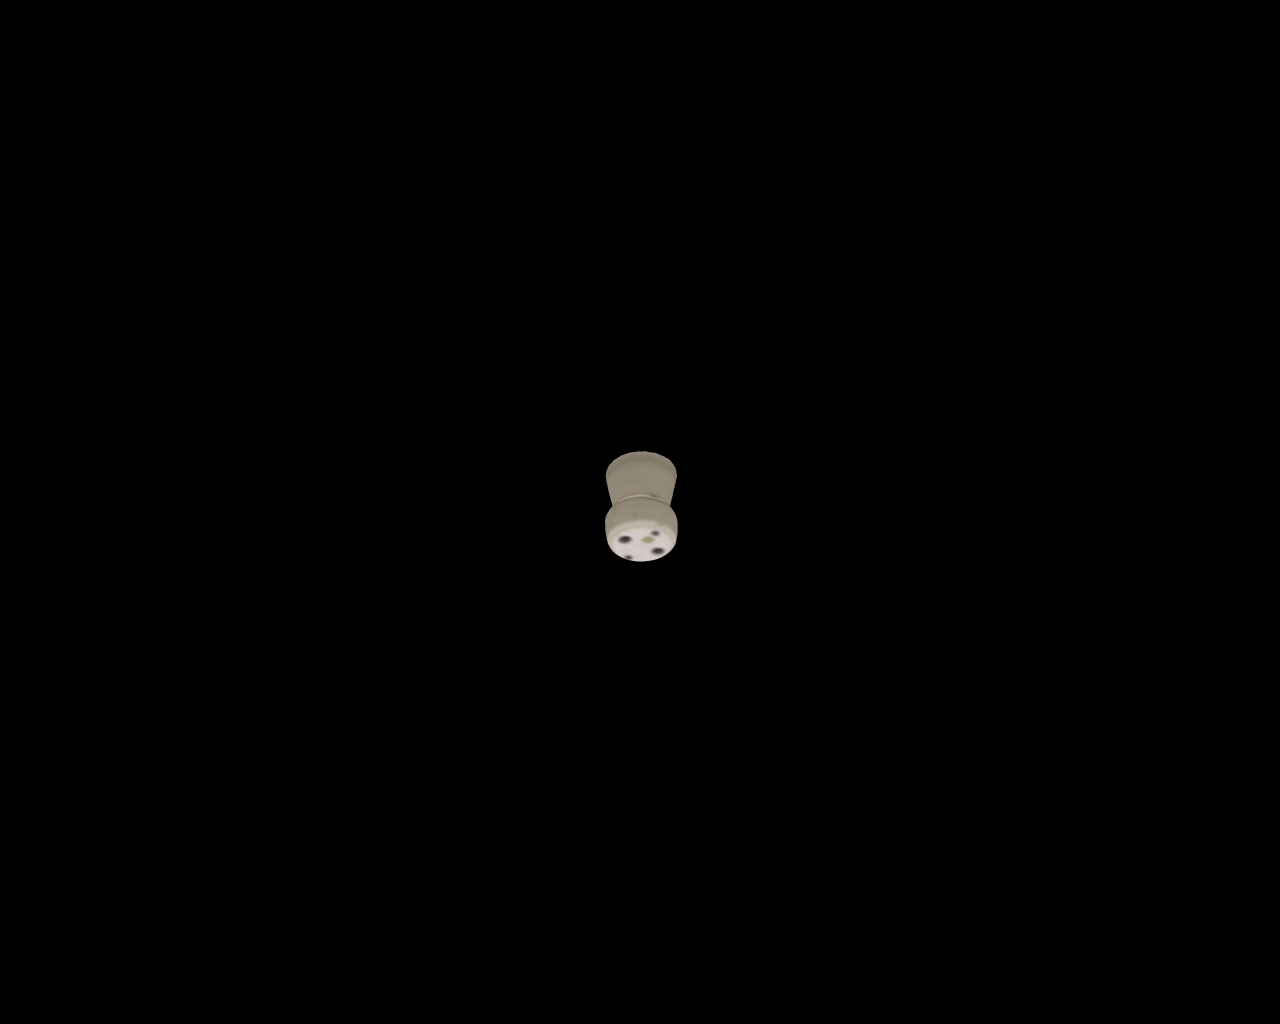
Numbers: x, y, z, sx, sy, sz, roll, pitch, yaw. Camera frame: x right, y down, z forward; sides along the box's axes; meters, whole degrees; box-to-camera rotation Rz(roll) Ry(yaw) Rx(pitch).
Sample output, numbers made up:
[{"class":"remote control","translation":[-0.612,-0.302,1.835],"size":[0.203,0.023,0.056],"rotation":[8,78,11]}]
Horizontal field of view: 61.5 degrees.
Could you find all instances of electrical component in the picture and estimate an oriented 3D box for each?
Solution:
[{"class":"electrical component","translation":[0.001,-0.003,0.650],"size":[0.045,0.055,0.044],"rotation":[0,-36,0]}]
